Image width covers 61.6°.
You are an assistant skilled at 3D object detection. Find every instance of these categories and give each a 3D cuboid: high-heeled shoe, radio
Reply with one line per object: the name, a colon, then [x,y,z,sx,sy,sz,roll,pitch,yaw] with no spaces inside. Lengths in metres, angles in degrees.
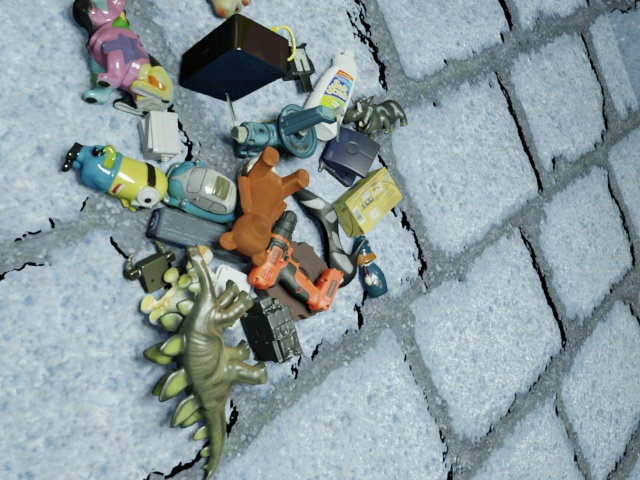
high-heeled shoe: [-0.003,-0.004,1.234,0.248,0.086,0.145,39,84,-11]
radio: [-0.170,-0.347,1.059,0.131,0.230,0.073,11,80,-38]

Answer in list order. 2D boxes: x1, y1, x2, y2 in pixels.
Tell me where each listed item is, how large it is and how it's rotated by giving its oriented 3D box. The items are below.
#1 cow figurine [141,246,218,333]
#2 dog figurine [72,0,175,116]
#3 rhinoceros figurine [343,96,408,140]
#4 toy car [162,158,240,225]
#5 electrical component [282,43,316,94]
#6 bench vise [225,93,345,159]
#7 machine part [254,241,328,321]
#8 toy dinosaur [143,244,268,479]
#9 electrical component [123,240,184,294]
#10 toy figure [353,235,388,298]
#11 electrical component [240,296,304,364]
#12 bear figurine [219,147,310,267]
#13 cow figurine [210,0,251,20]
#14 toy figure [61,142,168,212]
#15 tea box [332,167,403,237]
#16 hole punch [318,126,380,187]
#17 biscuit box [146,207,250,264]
cow figurine: [-0.247,0.095,1.009,0.167,0.068,0.098,-52,141,-13]
dog figurine: [-0.361,-0.360,1.000,0.191,0.108,0.219,8,75,-34]
rhinoceros figurine: [0.141,-0.317,1.373,0.190,0.073,0.112,-19,95,-37]
toy car: [-0.221,-0.092,1.058,0.161,0.103,0.109,26,69,-28]
electrical component: [-0.051,-0.398,1.263,0.075,0.048,0.119,-23,97,-36]
bench vise: [-0.063,-0.235,1.123,0.223,0.241,0.129,11,72,-51]
machine part: [-0.058,0.088,1.175,0.179,0.056,0.179,8,76,-35]
toy dinosaur: [-0.205,0.237,0.977,0.198,0.105,0.470,-16,106,-28]
electrical component: [-0.314,0.051,1.006,0.102,0.045,0.078,-36,132,-32]
toy figure: [0.117,0.064,1.303,0.058,0.064,0.154,-22,91,2]
electrical component: [-0.104,0.179,1.090,0.058,0.115,0.134,-23,96,-40]
bear figurine: [-0.111,-0.059,1.034,0.120,0.132,0.196,33,47,-26]
cow figurine: [-0.190,-0.572,1.170,0.127,0.086,0.195,20,73,-38]
toy figure: [-0.364,-0.120,0.973,0.180,0.082,0.089,28,69,-27]
tea box: [0.115,-0.094,1.321,0.169,0.068,0.098,-41,107,-34]
hole punch: [0.072,-0.205,1.299,0.115,0.092,0.142,36,67,-22]
biscuit box: [-0.233,-0.007,1.059,0.202,0.059,0.063,20,75,-32]
